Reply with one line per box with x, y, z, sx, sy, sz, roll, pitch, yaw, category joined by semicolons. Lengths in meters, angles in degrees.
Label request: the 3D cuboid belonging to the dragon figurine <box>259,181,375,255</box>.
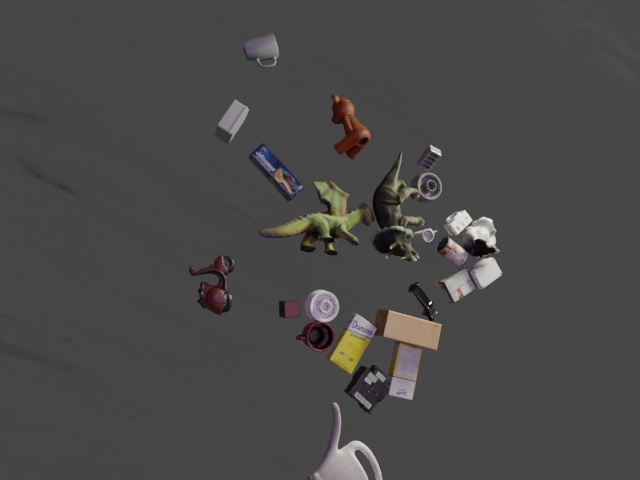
0.005;-0.087;1.724;0.409;0.120;0.248;11;62;-19;dragon figurine

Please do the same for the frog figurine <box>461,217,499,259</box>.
0.589;-0.016;1.911;0.137;0.120;0.163;15;43;-8;frog figurine

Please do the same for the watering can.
0.057;0.706;1.607;0.226;0.103;0.347;-31;94;-19;watering can
